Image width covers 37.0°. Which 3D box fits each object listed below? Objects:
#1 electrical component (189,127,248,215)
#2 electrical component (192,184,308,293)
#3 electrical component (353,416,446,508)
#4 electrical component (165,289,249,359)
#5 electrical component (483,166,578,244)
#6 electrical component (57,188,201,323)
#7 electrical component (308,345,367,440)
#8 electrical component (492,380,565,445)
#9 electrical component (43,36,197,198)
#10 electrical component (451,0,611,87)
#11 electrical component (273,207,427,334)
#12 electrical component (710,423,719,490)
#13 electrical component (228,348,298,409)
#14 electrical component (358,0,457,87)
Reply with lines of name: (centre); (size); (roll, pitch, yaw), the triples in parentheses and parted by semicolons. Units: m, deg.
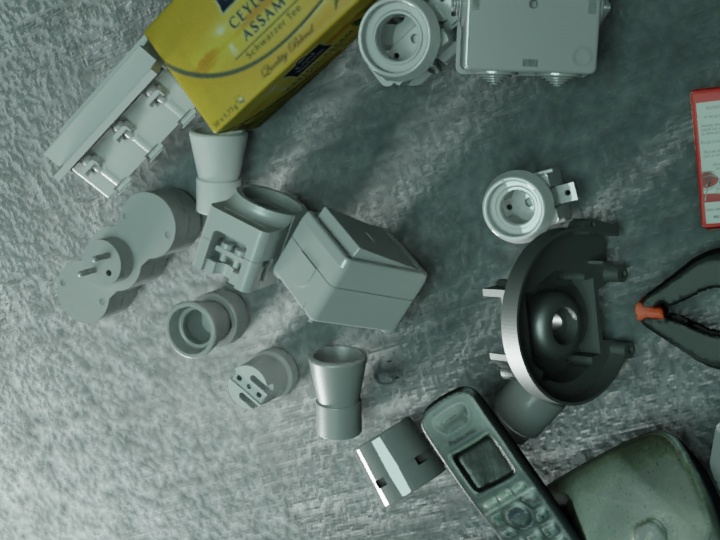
electrical component: (-0.107, -0.073, 0.817); (0.044, 0.044, 0.065); (9, 108, 22)
electrical component: (-0.072, -0.026, 0.782); (0.050, 0.089, 0.055); (27, 110, 17)
electrical component: (0.027, 0.140, 0.790); (0.055, 0.055, 0.047); (-35, 81, 25)
electrical component: (-0.117, 0.041, 0.834); (0.045, 0.055, 0.045); (5, 102, 23)
electrical component: (0.110, -0.044, 0.717); (0.066, 0.055, 0.048); (-13, 94, 25)
electrical component: (-0.193, -0.009, 0.848); (0.138, 0.074, 0.052); (-41, 82, 25)
electrical component: (-0.016, 0.094, 0.808); (0.044, 0.044, 0.065); (6, 107, 23)
electrical component: (0.109, 0.103, 0.753); (0.040, 0.040, 0.078); (43, 113, 11)
electrical component: (-0.176, -0.117, 0.822); (0.063, 0.078, 0.121); (40, 116, -20)
electrical component: (0.108, -0.168, 0.683); (0.100, 0.048, 0.099); (2, 101, 2)
electrical component: (0.000, 0.000, 0.757); (0.061, 0.096, 0.061); (-59, 46, 21)
electrical component: (0.261, 0.118, 0.664); (0.080, 0.051, 0.080); (47, 146, 46)
electrical component: (-0.075, 0.084, 0.828); (0.040, 0.046, 0.040); (5, 101, 23)
electrical component: (0.034, -0.157, 0.729); (0.078, 0.057, 0.058); (-40, 83, 25)
